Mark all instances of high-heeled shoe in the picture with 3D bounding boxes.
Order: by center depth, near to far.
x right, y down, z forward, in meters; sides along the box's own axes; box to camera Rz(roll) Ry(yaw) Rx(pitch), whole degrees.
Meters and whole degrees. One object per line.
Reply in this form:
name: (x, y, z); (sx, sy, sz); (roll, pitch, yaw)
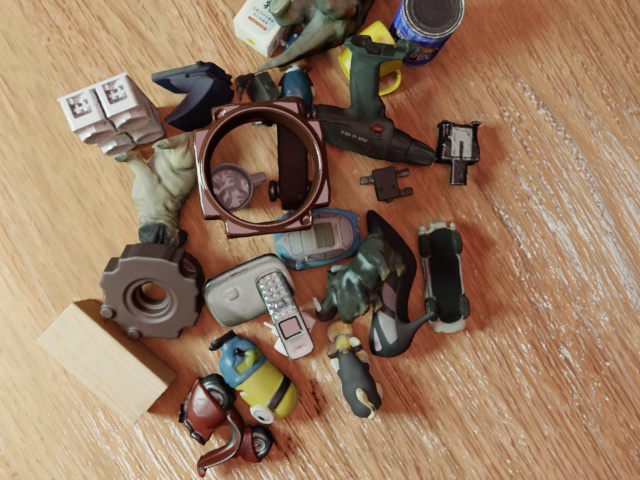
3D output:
high-heeled shoe: (0.106, 0.081, 0.964); (0.145, 0.086, 0.249); (-35, 71, 26)

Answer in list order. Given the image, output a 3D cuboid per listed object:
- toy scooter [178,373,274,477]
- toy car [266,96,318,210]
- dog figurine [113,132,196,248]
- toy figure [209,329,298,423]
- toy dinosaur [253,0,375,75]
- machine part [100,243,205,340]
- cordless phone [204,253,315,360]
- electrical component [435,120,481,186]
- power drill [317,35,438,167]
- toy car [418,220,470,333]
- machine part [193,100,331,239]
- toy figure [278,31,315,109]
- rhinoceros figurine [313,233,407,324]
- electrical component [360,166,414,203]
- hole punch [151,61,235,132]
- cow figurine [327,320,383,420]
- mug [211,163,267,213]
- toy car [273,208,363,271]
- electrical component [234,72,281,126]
toy scooter: (-0.181, 0.329, 0.924); (0.135, 0.075, 0.184); (-38, 95, -3)
toy car: (-0.048, -0.148, 0.933); (0.089, 0.053, 0.201); (-3, 117, -4)
dog figurine: (-0.248, -0.078, 0.929); (0.172, 0.121, 0.190); (-20, 104, -1)
toy figure: (-0.113, 0.233, 0.926); (0.089, 0.082, 0.180); (-37, 88, -2)
toy dinosaur: (0.042, -0.412, 0.912); (0.131, 0.192, 0.404); (40, 96, 36)
machine part: (-0.279, 0.089, 0.899); (0.179, 0.056, 0.179); (-1, 116, -2)
cordless phone: (-0.099, 0.128, 0.905); (0.147, 0.088, 0.184); (-25, 76, -4)
electrical component: (0.251, -0.156, 0.974); (0.075, 0.048, 0.119); (0, 89, -3)
power drill: (0.105, -0.234, 0.917); (0.232, 0.207, 0.086); (11, 43, 5)
toy car: (0.221, 0.065, 0.964); (0.074, 0.056, 0.201); (-6, 87, 2)
machine part: (-0.089, -0.107, 0.830); (0.201, 0.087, 0.201); (-6, 90, -9)
toy figure: (-0.045, -0.291, 0.955); (0.064, 0.058, 0.154); (3, 83, -36)
rhinoceros figurine: (0.059, 0.074, 0.905); (0.112, 0.073, 0.190); (46, 119, 20)
electrical component: (0.121, -0.100, 0.978); (0.094, 0.021, 0.063); (-10, 89, -4)
hole punch: (-0.208, -0.241, 0.912); (0.116, 0.142, 0.092); (-13, 87, 10)
cow figurine: (0.054, 0.223, 0.928); (0.068, 0.098, 0.167); (-23, 90, 3)
mug: (-0.146, -0.091, 0.919); (0.109, 0.107, 0.080); (-27, 95, -9)
toy car: (-0.002, -0.003, 0.929); (0.162, 0.103, 0.109); (-7, 90, -2)
electrical component: (-0.108, -0.249, 0.949); (0.045, 0.078, 0.102); (-29, 95, -26)
